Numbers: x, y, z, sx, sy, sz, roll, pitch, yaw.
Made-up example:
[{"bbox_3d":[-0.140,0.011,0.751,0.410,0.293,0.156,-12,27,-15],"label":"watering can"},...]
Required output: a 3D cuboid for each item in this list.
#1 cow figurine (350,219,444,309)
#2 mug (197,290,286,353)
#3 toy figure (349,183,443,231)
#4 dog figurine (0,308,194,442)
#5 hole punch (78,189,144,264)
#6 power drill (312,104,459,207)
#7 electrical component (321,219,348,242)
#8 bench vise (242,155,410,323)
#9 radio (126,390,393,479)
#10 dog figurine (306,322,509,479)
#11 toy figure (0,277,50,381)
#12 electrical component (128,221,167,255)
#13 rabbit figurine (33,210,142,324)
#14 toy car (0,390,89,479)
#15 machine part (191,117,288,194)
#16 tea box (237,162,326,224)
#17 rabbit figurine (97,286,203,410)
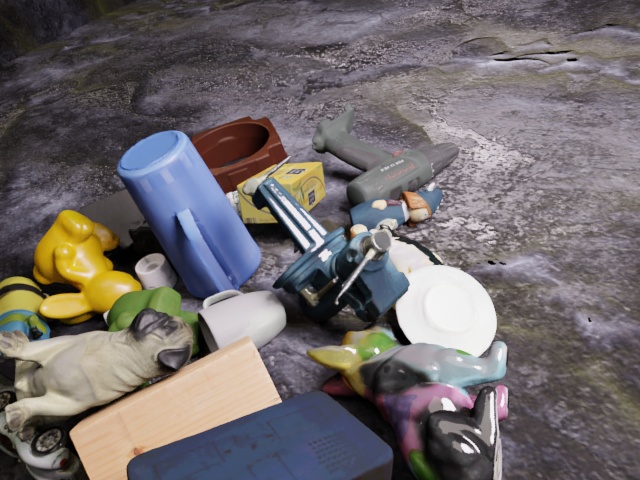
[{"bbox_3d":[0.111,0.021,0.772,0.098,0.068,0.167,-20,41,-14],"label":"cow figurine"},{"bbox_3d":[-0.107,0.109,0.738,0.107,0.080,0.110,-20,39,-22],"label":"mug"},{"bbox_3d":[0.125,-0.044,0.853,0.154,0.057,0.064,-14,-6,-1],"label":"toy figure"},{"bbox_3d":[-0.248,0.147,0.621,0.190,0.121,0.172,-8,-5,-24],"label":"dog figurine"},{"bbox_3d":[-0.363,-0.013,0.981,0.142,0.092,0.116,-23,68,-12],"label":"hole punch"},{"bbox_3d":[0.104,-0.154,0.955,0.232,0.086,0.207,-37,68,-27],"label":"power drill"},{"bbox_3d":[-0.002,-0.004,0.859,0.078,0.045,0.102,-28,39,-13],"label":"electrical component"},{"bbox_3d":[-0.009,0.005,0.676,0.129,0.223,0.240,-39,85,-21],"label":"bench vise"},{"bbox_3d":[-0.056,0.231,0.503,0.229,0.073,0.131,-10,24,-33],"label":"radio"},{"bbox_3d":[0.084,0.172,0.571,0.219,0.108,0.191,0,44,27],"label":"dog figurine"},{"bbox_3d":[-0.461,0.127,0.825,0.082,0.089,0.180,-16,35,-12],"label":"toy figure"},{"bbox_3d":[-0.255,-0.021,0.911,0.075,0.047,0.119,4,30,25],"label":"electrical component"},{"bbox_3d":[-0.367,0.059,0.846,0.173,0.121,0.162,35,74,11],"label":"rabbit figurine"},{"bbox_3d":[-0.351,0.246,0.653,0.202,0.073,0.056,15,44,33],"label":"toy car"},{"bbox_3d":[-0.172,-0.156,1.076,0.201,0.087,0.202,-21,40,-6],"label":"machine part"},{"bbox_3d":[-0.061,-0.083,0.917,0.098,0.068,0.169,-2,18,17],"label":"tea box"},{"bbox_3d":[-0.252,0.155,0.700,0.159,0.121,0.170,1,55,10],"label":"rabbit figurine"}]
